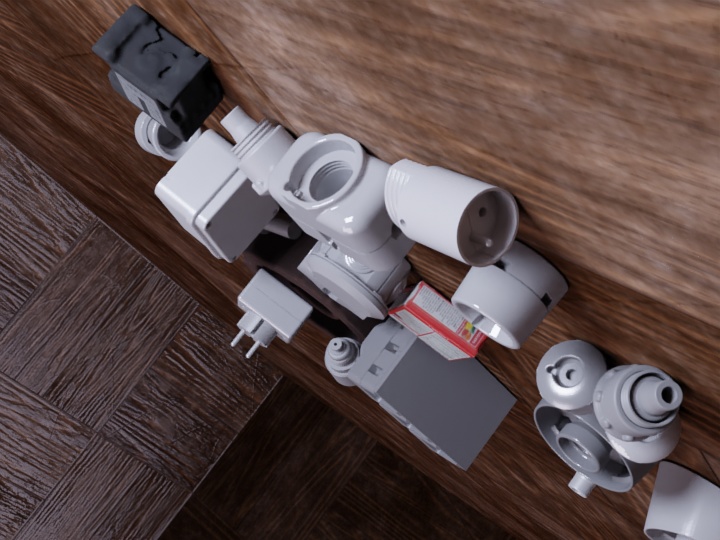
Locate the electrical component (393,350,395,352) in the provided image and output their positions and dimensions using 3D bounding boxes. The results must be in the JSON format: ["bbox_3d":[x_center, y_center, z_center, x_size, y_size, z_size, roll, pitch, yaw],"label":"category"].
[{"bbox_3d":[0.032,0.074,1.166,0.035,0.035,0.061,36,173,9],"label":"electrical component"}]

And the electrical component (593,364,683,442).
[{"bbox_3d":[0.173,0.078,0.648,0.048,0.048,0.062,38,164,-1],"label":"electrical component"}]

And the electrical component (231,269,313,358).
[{"bbox_3d":[-0.096,0.051,1.062,0.066,0.076,0.047,37,168,1],"label":"electrical component"}]

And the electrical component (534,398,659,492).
[{"bbox_3d":[0.182,0.116,0.805,0.099,0.064,0.099,39,158,19],"label":"electrical component"}]

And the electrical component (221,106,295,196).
[{"bbox_3d":[-0.070,-0.087,0.754,0.062,0.048,0.048,47,169,-10],"label":"electrical component"}]

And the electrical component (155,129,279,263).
[{"bbox_3d":[-0.123,-0.063,0.955,0.057,0.078,0.113,38,171,16],"label":"electrical component"}]

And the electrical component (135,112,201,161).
[{"bbox_3d":[-0.170,-0.121,0.947,0.045,0.045,0.055,43,169,-31],"label":"electrical component"}]

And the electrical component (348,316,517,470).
[{"bbox_3d":[0.069,0.113,1.046,0.150,0.089,0.062,44,169,-33],"label":"electrical component"}]

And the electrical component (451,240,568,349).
[{"bbox_3d":[0.088,0.014,0.640,0.055,0.047,0.055,36,170,7],"label":"electrical component"}]

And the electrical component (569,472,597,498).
[{"bbox_3d":[0.194,0.155,0.874,0.043,0.062,0.043,36,170,7],"label":"electrical component"}]

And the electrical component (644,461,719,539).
[{"bbox_3d":[0.277,0.200,0.855,0.099,0.064,0.099,23,162,8],"label":"electrical component"}]

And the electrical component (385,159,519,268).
[{"bbox_3d":[0.043,-0.034,0.588,0.081,0.043,0.043,27,166,50],"label":"electrical component"}]

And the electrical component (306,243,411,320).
[{"bbox_3d":[0.000,0.000,0.881,0.080,0.051,0.080,36,171,7],"label":"electrical component"}]

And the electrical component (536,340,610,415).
[{"bbox_3d":[0.150,0.078,0.728,0.048,0.048,0.062,31,175,36],"label":"electrical component"}]

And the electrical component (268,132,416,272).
[{"bbox_3d":[-0.010,-0.047,0.688,0.095,0.053,0.059,29,167,41],"label":"electrical component"}]

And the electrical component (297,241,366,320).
[{"bbox_3d":[-0.012,0.003,0.962,0.077,0.043,0.079,38,170,-2],"label":"electrical component"}]

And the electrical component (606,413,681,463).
[{"bbox_3d":[0.186,0.103,0.722,0.048,0.048,0.062,37,177,6],"label":"electrical component"}]

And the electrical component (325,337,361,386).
[{"bbox_3d":[-0.015,0.085,1.047,0.040,0.040,0.078,33,168,24],"label":"electrical component"}]
